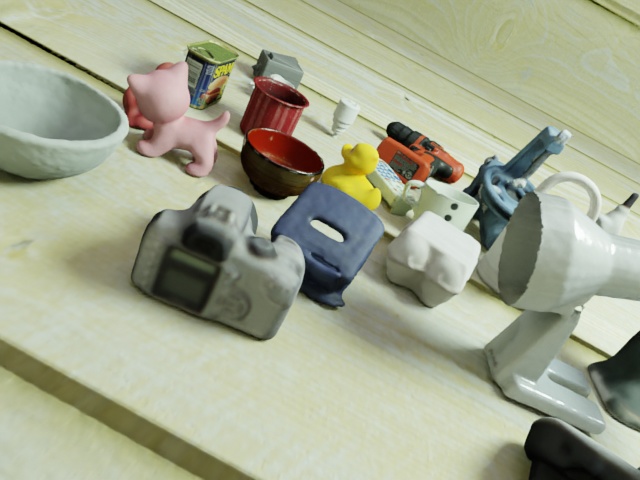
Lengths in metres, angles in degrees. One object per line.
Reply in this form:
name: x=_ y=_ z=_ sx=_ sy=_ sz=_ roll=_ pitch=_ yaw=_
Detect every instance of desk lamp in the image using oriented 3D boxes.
desk lamp: x=0.264 y=0.072 z=0.614 sx=0.203 sy=0.213 sz=0.118 roll=25 pitch=28 yaw=-7

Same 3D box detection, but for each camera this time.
camera: x=-0.082 y=0.000 z=0.542 sx=0.143 sy=0.100 sz=0.137 roll=24 pitch=28 yaw=-8

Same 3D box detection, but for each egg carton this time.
egg carton: x=0.147 y=0.021 z=0.745 sx=0.107 sy=0.069 sz=0.151 roll=34 pitch=29 yaw=11

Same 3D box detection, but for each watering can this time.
watering can: x=0.318 y=-0.004 z=0.807 sx=0.101 sy=0.194 sz=0.172 roll=20 pitch=29 yaw=-16

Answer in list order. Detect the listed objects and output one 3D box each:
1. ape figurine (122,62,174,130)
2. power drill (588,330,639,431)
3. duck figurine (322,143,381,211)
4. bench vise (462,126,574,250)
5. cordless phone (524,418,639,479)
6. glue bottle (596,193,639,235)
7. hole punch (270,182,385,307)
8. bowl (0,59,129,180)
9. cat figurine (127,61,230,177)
ape figurine: x=-0.210 y=-0.190 z=0.749 sx=0.077 sy=0.092 sz=0.076 roll=31 pitch=28 yaw=6
power drill: x=0.423 y=0.124 z=0.674 sx=0.076 sy=0.208 sz=0.229 roll=24 pitch=28 yaw=-9
duck figurine: x=0.058 y=-0.099 z=0.847 sx=0.078 sy=0.086 sz=0.104 roll=-4 pitch=42 yaw=-45
bench vise: x=0.315 y=-0.112 z=0.955 sx=0.122 sy=0.219 sz=0.207 roll=12 pitch=32 yaw=-28
cordless phone: x=0.276 y=0.176 z=0.483 sx=0.147 sy=0.185 sz=0.094 roll=32 pitch=28 yaw=8
glue bottle: x=0.494 y=-0.012 z=1.000 sx=0.078 sy=0.173 sz=0.037 roll=18 pitch=30 yaw=-19
hole punch: x=0.006 y=0.002 z=0.627 sx=0.108 sy=0.091 sz=0.101 roll=31 pitch=28 yaw=6
bowl: x=-0.283 y=-0.109 z=0.570 sx=0.168 sy=0.074 sz=0.167 roll=22 pitch=29 yaw=-12
cat figurine: x=-0.173 y=-0.155 z=0.698 sx=0.128 sy=0.117 sz=0.067 roll=20 pitch=29 yaw=-14
